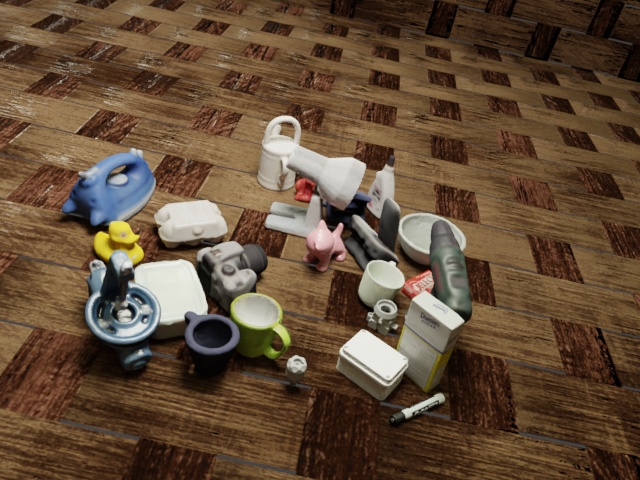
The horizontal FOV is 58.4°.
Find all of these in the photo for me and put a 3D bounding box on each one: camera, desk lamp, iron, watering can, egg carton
[{"bbox_3d":[-0.165,0.058,1.167,0.137,0.101,0.142,-22,48,-37],"label":"camera"},{"bbox_3d":[-0.012,-0.112,1.340,0.203,0.213,0.118,12,37,0],"label":"desk lamp"},{"bbox_3d":[-0.459,-0.139,1.303,0.118,0.141,0.259,22,38,13],"label":"iron"},{"bbox_3d":[-0.108,-0.239,1.494,0.101,0.194,0.172,-18,46,-34],"label":"watering can"},{"bbox_3d":[-0.287,-0.035,1.278,0.151,0.069,0.107,-9,42,-26],"label":"egg carton"}]

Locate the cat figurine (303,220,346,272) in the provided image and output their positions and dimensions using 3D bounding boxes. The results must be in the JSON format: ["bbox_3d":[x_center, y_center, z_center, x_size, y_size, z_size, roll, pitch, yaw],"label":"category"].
[{"bbox_3d":[0.012,0.005,1.275,0.067,0.118,0.128,32,41,24],"label":"cat figurine"}]

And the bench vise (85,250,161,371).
[{"bbox_3d":[-0.356,0.091,0.967,0.207,0.220,0.122,31,40,23],"label":"bench vise"}]

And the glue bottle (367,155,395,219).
[{"bbox_3d":[0.164,-0.141,1.465,0.037,0.173,0.078,-15,45,-32],"label":"glue bottle"}]

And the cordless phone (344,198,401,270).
[{"bbox_3d":[0.131,-0.034,1.305,0.094,0.185,0.147,-13,44,-30],"label":"cordless phone"}]

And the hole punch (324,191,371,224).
[{"bbox_3d":[0.067,-0.101,1.452,0.109,0.091,0.101,5,37,-11],"label":"hole punch"}]

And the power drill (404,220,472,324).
[{"bbox_3d":[0.233,0.102,1.137,0.076,0.208,0.229,5,37,-9],"label":"power drill"}]

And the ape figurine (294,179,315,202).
[{"bbox_3d":[-0.021,-0.143,1.480,0.076,0.092,0.077,-18,46,-34],"label":"ape figurine"}]

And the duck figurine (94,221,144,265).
[{"bbox_3d":[-0.416,-0.001,1.182,0.104,0.086,0.077,19,37,8],"label":"duck figurine"}]

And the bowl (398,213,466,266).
[{"bbox_3d":[0.260,0.011,1.376,0.167,0.075,0.167,8,37,-6],"label":"bowl"}]

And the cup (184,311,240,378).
[{"bbox_3d":[-0.198,0.185,0.996,0.117,0.095,0.092,34,42,27],"label":"cup"}]
